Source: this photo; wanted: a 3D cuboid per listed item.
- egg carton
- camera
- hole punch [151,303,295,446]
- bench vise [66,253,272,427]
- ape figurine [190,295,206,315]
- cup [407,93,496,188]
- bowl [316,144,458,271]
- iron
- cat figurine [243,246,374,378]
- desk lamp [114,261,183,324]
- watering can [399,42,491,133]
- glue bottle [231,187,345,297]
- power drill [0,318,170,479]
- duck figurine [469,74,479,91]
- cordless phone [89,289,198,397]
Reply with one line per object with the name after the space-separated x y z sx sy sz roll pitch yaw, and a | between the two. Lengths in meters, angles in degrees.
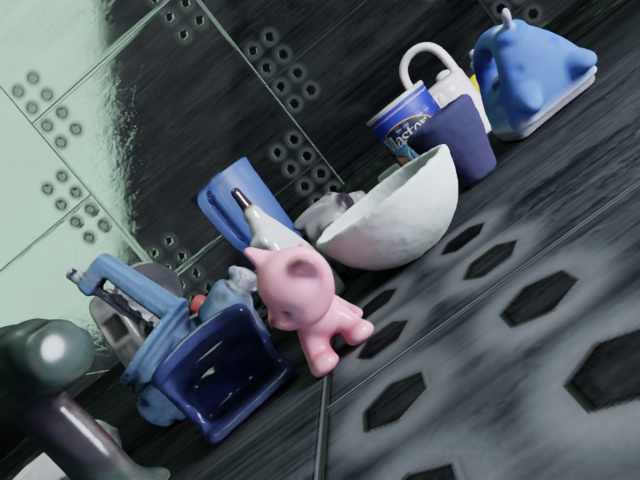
-0.313 0.288 0.695 0.150 0.069 0.107 -39 6 -4 | egg carton
0.007 0.003 0.758 0.136 0.101 0.143 -36 6 23 | camera
-0.093 0.118 0.525 0.109 0.091 0.101 -40 6 -16 | hole punch
-0.175 0.083 0.670 0.207 0.220 0.121 -39 6 -6 | bench vise
-0.194 0.138 1.012 0.076 0.092 0.077 -41 6 -22 | ape figurine
0.173 -0.119 0.696 0.118 0.095 0.091 -43 7 -37 | cup
0.082 -0.020 0.591 0.167 0.075 0.167 -38 6 5 | bowl
0.250 -0.219 0.766 0.118 0.141 0.258 -38 6 3 | iron
-0.016 0.045 0.477 0.067 0.118 0.127 -39 6 -5 | cat figurine
-0.316 0.145 1.118 0.118 0.213 0.203 -42 6 -26 | desk lamp
0.216 -0.257 1.009 0.101 0.194 0.173 -38 6 11 | watering can
-0.045 0.011 0.649 0.037 0.173 0.078 -35 7 33 | glue bottle
-0.240 0.164 0.499 0.229 0.208 0.076 -35 7 35 | power drill
0.321 -0.285 1.123 0.078 0.086 0.104 -42 7 -30 | duck figurine
-0.213 0.126 0.747 0.147 0.185 0.094 -37 6 18 | cordless phone
